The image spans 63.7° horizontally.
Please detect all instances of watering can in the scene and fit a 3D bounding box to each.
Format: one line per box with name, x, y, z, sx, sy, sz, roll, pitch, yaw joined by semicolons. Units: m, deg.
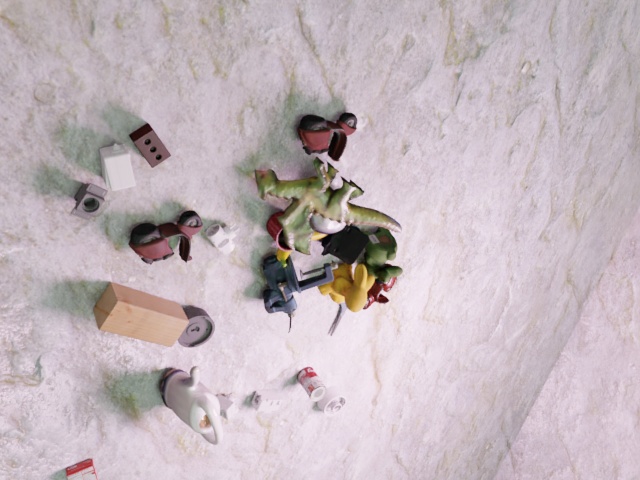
watering can;-0.360;0.434;1.447;0.105;0.226;0.340;-34;132;-36

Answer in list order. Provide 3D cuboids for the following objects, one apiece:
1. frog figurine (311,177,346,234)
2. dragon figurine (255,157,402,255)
frog figurine;0.027;-0.100;1.448;0.137;0.125;0.156;14;123;-18
dragon figurine;0.004;-0.069;1.367;0.408;0.123;0.242;40;96;-12
